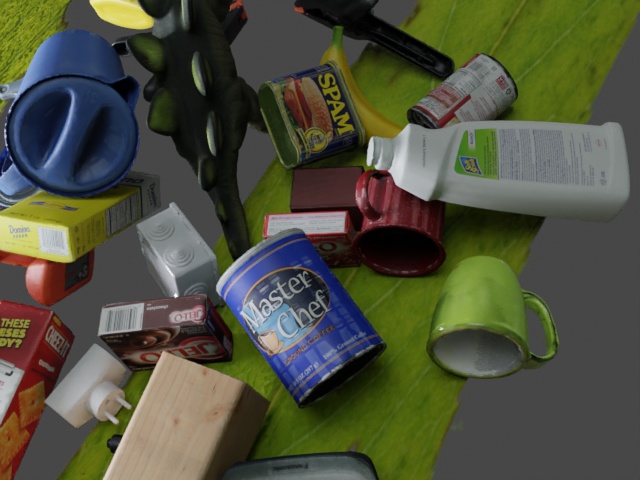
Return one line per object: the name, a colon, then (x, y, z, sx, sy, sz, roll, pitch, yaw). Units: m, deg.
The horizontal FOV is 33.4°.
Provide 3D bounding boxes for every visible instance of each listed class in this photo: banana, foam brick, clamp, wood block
banana: (0.048, -0.146, 1.173, 0.037, 0.070, 0.198, -15, 59, -33)
foam brick: (0.012, -0.043, 1.127, 0.078, 0.053, 0.051, -1, 60, 13)
clamp: (0.050, -0.248, 1.212, 0.210, 0.164, 0.036, 27, 84, 50)
wood block: (-0.135, 0.219, 0.973, 0.090, 0.090, 0.206, 18, 74, 21)
clamp: (-0.162, -0.233, 1.290, 0.171, 0.039, 0.120, -25, 58, -1)

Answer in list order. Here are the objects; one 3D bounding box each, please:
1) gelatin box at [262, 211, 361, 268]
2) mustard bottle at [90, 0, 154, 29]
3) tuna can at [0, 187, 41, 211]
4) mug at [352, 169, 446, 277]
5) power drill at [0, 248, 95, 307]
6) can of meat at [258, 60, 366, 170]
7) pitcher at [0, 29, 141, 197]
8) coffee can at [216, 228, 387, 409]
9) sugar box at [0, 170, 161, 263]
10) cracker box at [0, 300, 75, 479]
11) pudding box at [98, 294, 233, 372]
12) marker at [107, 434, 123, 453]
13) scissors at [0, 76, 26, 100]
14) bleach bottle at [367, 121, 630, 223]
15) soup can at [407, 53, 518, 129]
gelatin box: (-0.007, 0.001, 1.093, 0.089, 0.073, 0.030, -3, 61, 13)
mustard bottle: (-0.211, -0.360, 1.366, 0.096, 0.058, 0.191, 12, 65, 27)
tuna can: (-0.341, -0.065, 1.243, 0.086, 0.033, 0.086, -7, 59, 11)
mug: (0.076, -0.027, 1.068, 0.093, 0.117, 0.081, -21, 45, 39)
power drill: (-0.351, 0.017, 1.136, 0.188, 0.057, 0.184, 14, 23, 16)
can of meat: (-0.011, -0.133, 1.149, 0.083, 0.058, 0.102, -20, 88, -24)
pitcher: (-0.277, -0.145, 1.174, 0.149, 0.145, 0.243, 2, 24, -12)
coffee can: (-0.018, 0.074, 1.016, 0.102, 0.103, 0.140, -35, 75, -7)
sugar box: (-0.253, -0.032, 1.137, 0.093, 0.048, 0.176, 10, 27, 19)
cracker box: (-0.371, 0.165, 1.096, 0.164, 0.072, 0.213, 10, 62, 19)
pudding box: (-0.152, 0.094, 1.068, 0.113, 0.090, 0.039, -5, 58, 12)
marker: (-0.152, 0.203, 1.046, 0.121, 0.020, 0.020, 1, 61, 15)
scissors: (-0.381, -0.174, 1.328, 0.202, 0.016, 0.096, -24, 57, 0)
bleach bottle: (0.171, -0.078, 1.044, 0.250, 0.068, 0.102, 6, 60, -8)
soup can: (0.152, -0.144, 1.139, 0.102, 0.068, 0.069, -40, 59, -11)
